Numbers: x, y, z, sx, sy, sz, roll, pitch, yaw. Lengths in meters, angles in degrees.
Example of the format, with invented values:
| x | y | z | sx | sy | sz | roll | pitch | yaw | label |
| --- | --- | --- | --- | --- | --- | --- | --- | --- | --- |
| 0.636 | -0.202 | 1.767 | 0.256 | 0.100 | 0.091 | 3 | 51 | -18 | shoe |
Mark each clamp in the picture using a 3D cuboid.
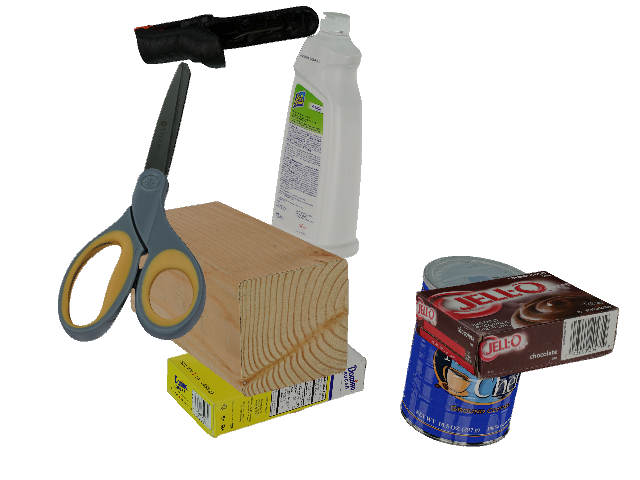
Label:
| x | y | z | sx | sy | sz | roll | pitch | yaw | label |
| --- | --- | --- | --- | --- | --- | --- | --- | --- | --- |
| -0.087 | -0.170 | 0.885 | 0.120 | 0.039 | 0.172 | -18 | 22 | -35 | clamp |

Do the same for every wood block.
| x | y | z | sx | sy | sz | roll | pitch | yaw | label |
| --- | --- | --- | --- | --- | --- | --- | --- | --- | --- |
| -0.071 | 0.038 | 0.842 | 0.090 | 0.090 | 0.206 | -10 | 19 | -30 | wood block |

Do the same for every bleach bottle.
| x | y | z | sx | sy | sz | roll | pitch | yaw | label |
| --- | --- | --- | --- | --- | --- | --- | --- | --- | --- |
| 0.007 | -0.112 | 1.132 | 0.067 | 0.251 | 0.103 | -11 | 26 | -43 | bleach bottle |

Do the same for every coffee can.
| x | y | z | sx | sy | sz | roll | pitch | yaw | label |
| --- | --- | --- | --- | --- | --- | --- | --- | --- | --- |
| 0.133 | 0.098 | 0.959 | 0.103 | 0.140 | 0.103 | 6 | 22 | -3 | coffee can |

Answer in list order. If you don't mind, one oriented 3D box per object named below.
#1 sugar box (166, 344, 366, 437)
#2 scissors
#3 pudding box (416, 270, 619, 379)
| x | y | z | sx | sy | sz | roll | pitch | yaw | label |
| --- | --- | --- | --- | --- | --- | --- | --- | --- | --- |
| -0.052 | 0.131 | 1.049 | 0.175 | 0.048 | 0.093 | -15 | 32 | -32 | sugar box |
| -0.090 | -0.021 | 0.661 | 0.096 | 0.201 | 0.016 | 21 | -24 | 14 | scissors |
| 0.136 | 0.057 | 0.749 | 0.113 | 0.039 | 0.090 | -6 | 19 | -22 | pudding box |
